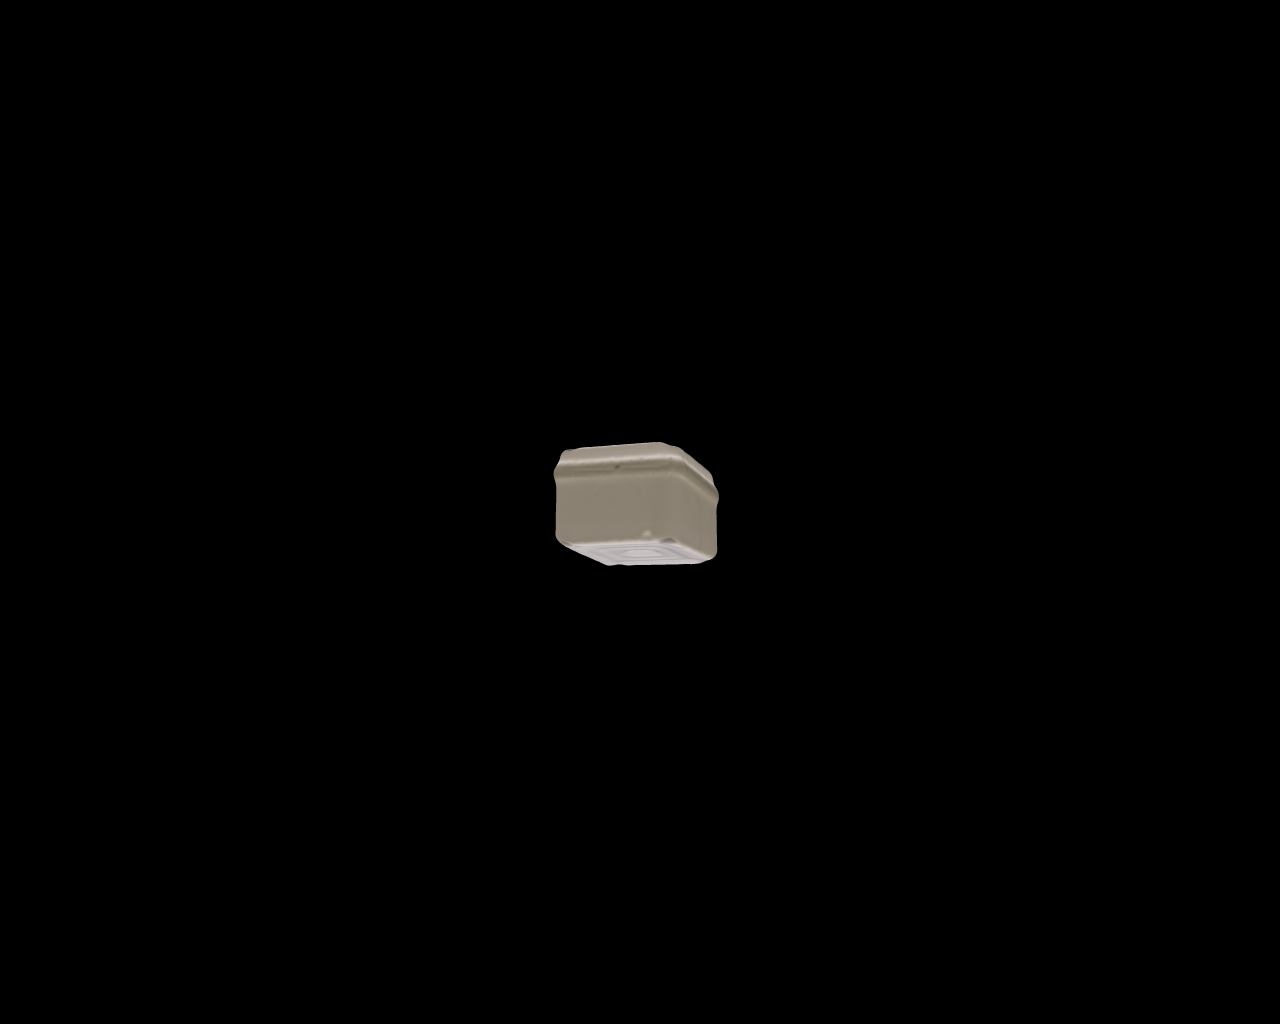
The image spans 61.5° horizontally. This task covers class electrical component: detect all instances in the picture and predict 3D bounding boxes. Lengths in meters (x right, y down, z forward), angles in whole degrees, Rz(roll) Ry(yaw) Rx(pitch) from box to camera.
[{"bbox_3d":[0.001,-0.003,0.650,0.078,0.057,0.113,-3,-10,15],"label":"electrical component"}]
